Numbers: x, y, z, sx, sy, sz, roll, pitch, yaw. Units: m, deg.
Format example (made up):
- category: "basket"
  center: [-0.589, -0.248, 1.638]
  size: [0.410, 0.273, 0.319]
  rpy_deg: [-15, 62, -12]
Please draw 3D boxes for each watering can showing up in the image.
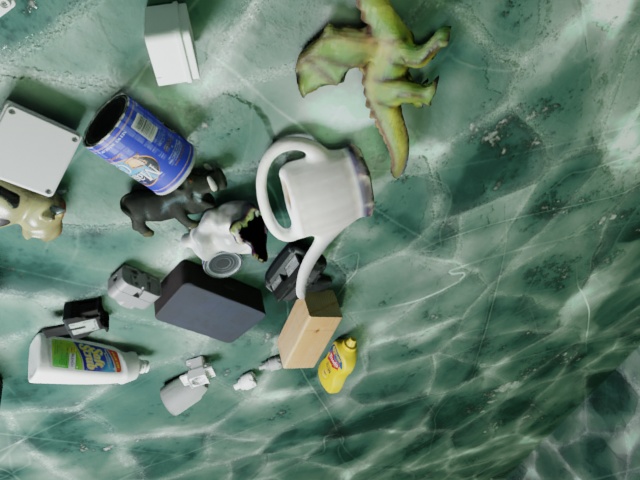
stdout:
- category: "watering can"
  center: [0.003, -0.051, 1.013]
  size: [0.225, 0.106, 0.340]
  rpy_deg: [-18, 120, -6]

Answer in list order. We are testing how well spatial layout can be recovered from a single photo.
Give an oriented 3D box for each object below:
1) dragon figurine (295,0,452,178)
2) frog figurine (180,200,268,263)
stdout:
- category: "dragon figurine"
  center: [0.078, -0.278, 0.877]
  size: [0.243, 0.125, 0.400]
  rpy_deg: [7, 129, -5]
- category: "frog figurine"
  center: [-0.187, -0.016, 1.013]
  size: [0.159, 0.124, 0.136]
  rpy_deg: [0, 165, 32]
